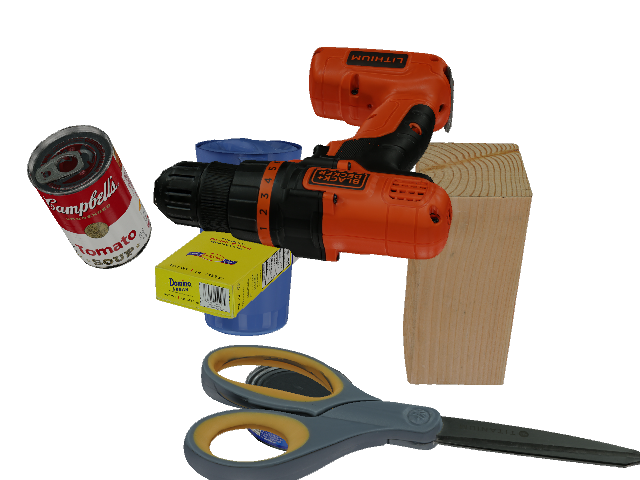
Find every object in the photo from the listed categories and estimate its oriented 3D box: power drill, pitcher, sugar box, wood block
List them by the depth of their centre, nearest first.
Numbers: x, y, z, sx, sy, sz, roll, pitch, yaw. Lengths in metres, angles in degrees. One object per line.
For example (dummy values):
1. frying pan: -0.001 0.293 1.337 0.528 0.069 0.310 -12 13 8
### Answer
1. power drill: 0.005 -0.059 0.694 0.184 0.057 0.187 9 40 13
2. wood block: 0.126 0.024 0.954 0.091 0.206 0.090 1 35 0
3. sugar box: -0.090 0.018 1.135 0.093 0.048 0.176 13 31 21
4. pitcher: -0.092 -0.005 1.347 0.145 0.243 0.148 11 16 35

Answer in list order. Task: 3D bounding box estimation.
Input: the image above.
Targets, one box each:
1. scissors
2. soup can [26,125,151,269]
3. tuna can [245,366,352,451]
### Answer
1. scissors: 0.028 0.090 0.463 0.202 0.016 0.096 15 34 22
2. soup can: -0.181 -0.033 0.848 0.068 0.068 0.102 0 -36 13
3. tuna can: -0.017 0.128 0.830 0.086 0.034 0.086 5 23 -3
